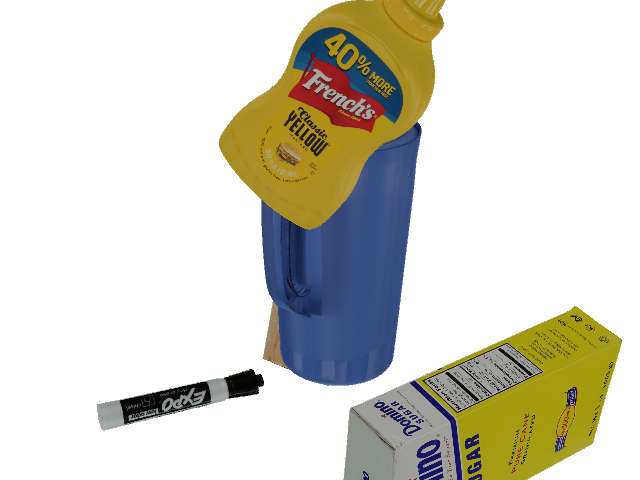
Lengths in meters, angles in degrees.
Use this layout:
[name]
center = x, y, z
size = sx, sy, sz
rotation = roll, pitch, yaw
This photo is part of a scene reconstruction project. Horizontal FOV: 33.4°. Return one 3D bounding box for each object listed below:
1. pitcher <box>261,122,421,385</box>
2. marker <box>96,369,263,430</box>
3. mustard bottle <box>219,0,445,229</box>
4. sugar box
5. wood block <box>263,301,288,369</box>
[pitcher]
center = 0.012, 0.008, 0.958
size = 0.149, 0.243, 0.145
rotation = -4, 25, -11
[marker]
center = -0.099, 0.113, 0.767
size = 0.121, 0.020, 0.020
rotation = -11, 3, -19
[mustard bottle]
center = 0.019, -0.101, 0.711
size = 0.192, 0.096, 0.058
rotation = -47, -4, 31
[sugar box]
center = 0.096, 0.111, 0.631
size = 0.175, 0.093, 0.048
rotation = -22, 42, -31
[wood block]
center = 0.012, 0.038, 1.158
size = 0.090, 0.206, 0.090
rotation = 19, 18, 28
